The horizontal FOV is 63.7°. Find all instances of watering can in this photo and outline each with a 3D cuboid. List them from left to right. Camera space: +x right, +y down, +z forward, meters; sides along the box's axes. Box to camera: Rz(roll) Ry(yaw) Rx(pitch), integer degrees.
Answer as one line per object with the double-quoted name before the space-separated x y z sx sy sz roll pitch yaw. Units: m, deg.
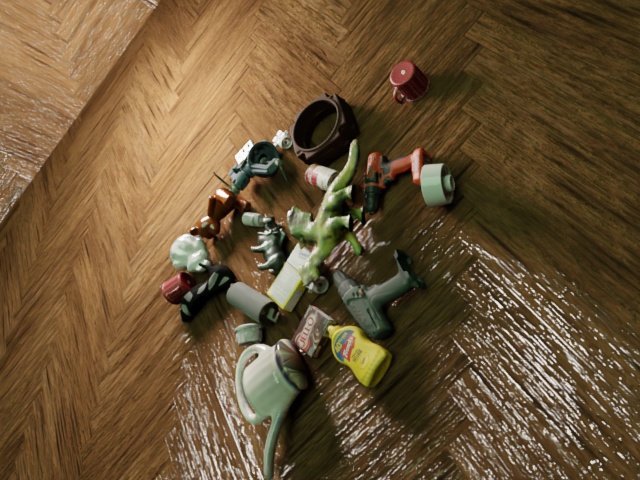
"watering can" -0.119 0.410 1.346 0.222 0.355 0.103 -42 -42 16

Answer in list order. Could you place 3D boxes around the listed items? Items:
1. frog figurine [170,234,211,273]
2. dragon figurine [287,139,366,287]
"frog figurine" -0.446 0.058 1.770 0.137 0.120 0.162 -37 38 0
"dragon figurine" 0.004 -0.072 1.432 0.242 0.417 0.121 -7 -22 29
